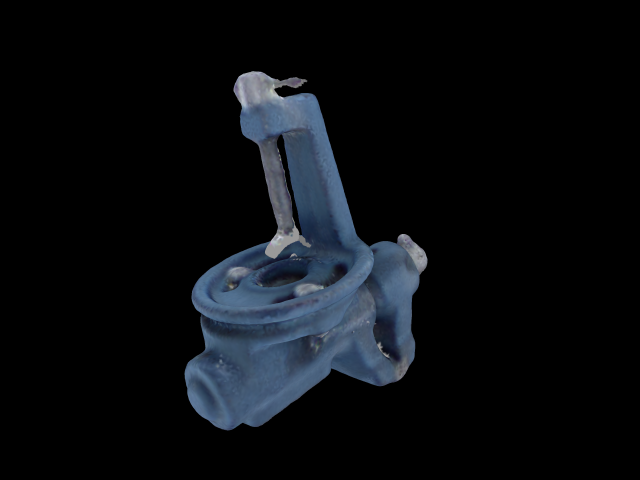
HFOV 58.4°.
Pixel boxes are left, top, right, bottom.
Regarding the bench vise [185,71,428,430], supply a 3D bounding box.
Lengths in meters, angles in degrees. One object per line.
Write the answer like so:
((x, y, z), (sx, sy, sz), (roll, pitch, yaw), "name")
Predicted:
((-0.007, 0.001, 0.406), (0.121, 0.220, 0.208), (5, 10, 28), "bench vise")
